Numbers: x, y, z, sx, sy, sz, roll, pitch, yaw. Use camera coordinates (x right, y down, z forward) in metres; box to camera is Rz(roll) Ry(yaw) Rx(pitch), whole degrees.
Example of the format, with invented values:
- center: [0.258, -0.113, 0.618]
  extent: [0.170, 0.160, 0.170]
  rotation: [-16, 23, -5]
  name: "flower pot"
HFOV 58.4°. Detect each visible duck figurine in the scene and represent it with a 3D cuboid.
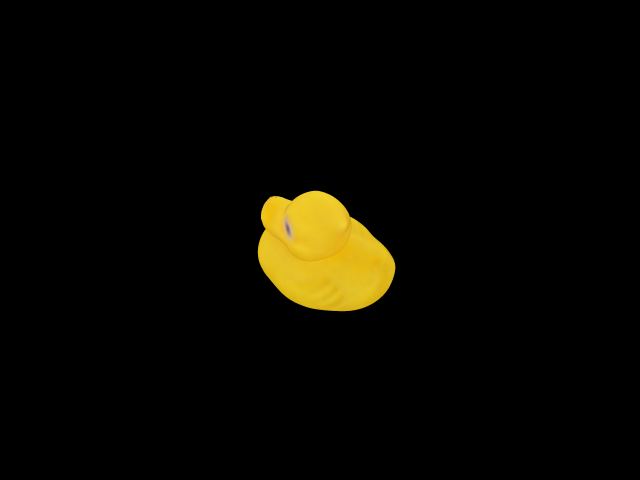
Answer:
- center: [0.004, 0.001, 0.400]
  extent: [0.104, 0.086, 0.077]
  rotation: [22, 65, 11]
  name: "duck figurine"
